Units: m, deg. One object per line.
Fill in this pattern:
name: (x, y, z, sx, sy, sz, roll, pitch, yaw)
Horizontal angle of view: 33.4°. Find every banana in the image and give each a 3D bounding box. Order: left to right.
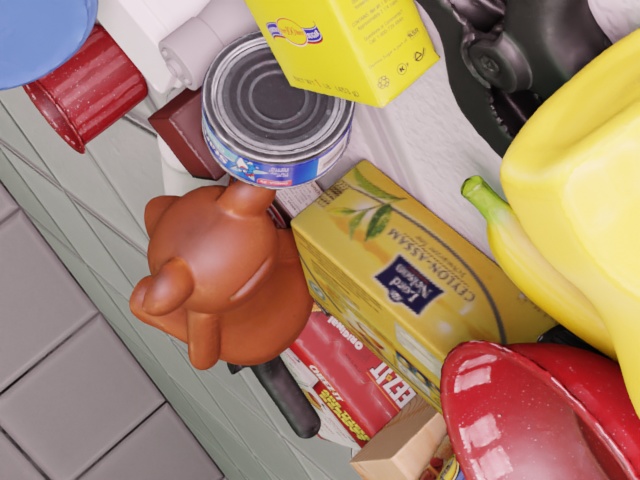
banana: (0.143, 0.040, 0.472, 0.198, 0.037, 0.069, 36, -175, 29)

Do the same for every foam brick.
foam brick: (-0.062, -0.082, 0.692, 0.053, 0.078, 0.051, 53, 163, -19)

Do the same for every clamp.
clamp: (-0.063, 0.087, 0.897, 0.120, 0.039, 0.171, 24, 145, 45)
clamp: (0.078, -0.079, 0.395, 0.210, 0.036, 0.165, 55, 163, -26)

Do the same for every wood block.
wood block: (0.133, 0.219, 0.827, 0.206, 0.090, 0.091, 50, 158, -2)

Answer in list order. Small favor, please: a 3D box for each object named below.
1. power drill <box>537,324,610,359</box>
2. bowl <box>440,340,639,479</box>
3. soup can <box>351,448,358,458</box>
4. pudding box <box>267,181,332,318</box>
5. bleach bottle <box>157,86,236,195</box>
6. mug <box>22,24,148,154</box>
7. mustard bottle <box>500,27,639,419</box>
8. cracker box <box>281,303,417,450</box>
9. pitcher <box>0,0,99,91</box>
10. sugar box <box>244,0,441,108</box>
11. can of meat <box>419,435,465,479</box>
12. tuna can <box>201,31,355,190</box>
power drill: (0.194, 0.139, 0.550, 0.185, 0.057, 0.187, 38, 162, 45)
bowl: (0.123, 0.106, 0.479, 0.162, 0.055, 0.162, 50, 156, 31)
soup can: (0.080, 0.209, 0.999, 0.068, 0.068, 0.102, 55, 164, -19)
pudding box: (-0.005, 0.001, 0.799, 0.113, 0.039, 0.090, 49, 163, -2)
bleach bottle: (-0.091, -0.034, 0.848, 0.068, 0.102, 0.251, 4, 154, 4)
mug: (-0.213, -0.146, 0.940, 0.093, 0.081, 0.117, 25, 151, 56)
mustard bottle: (0.141, 0.024, 0.355, 0.191, 0.096, 0.058, 56, 162, -22)
cracker box: (0.003, 0.109, 0.970, 0.164, 0.072, 0.214, 50, 163, -6)
pitcher: (-0.230, -0.202, 0.629, 0.243, 0.144, 0.149, 61, 159, 22)
sugar box: (-0.018, -0.147, 0.482, 0.093, 0.048, 0.176, 24, 152, 57)
can of meat: (0.109, 0.154, 0.723, 0.057, 0.084, 0.102, 33, 173, 1)
tuna can: (-0.023, -0.073, 0.592, 0.086, 0.086, 0.034, 46, 163, 13)
